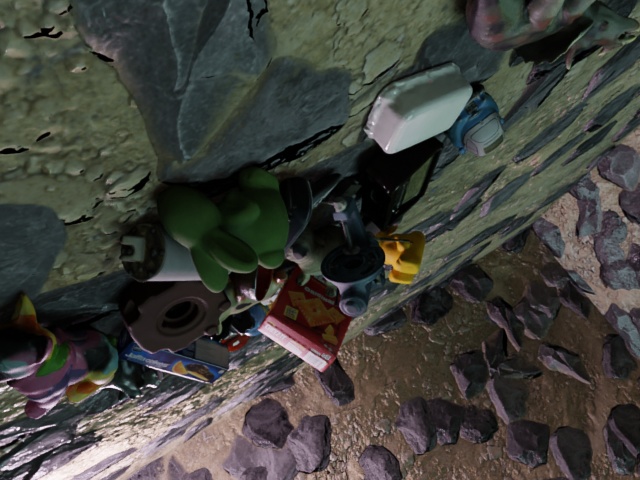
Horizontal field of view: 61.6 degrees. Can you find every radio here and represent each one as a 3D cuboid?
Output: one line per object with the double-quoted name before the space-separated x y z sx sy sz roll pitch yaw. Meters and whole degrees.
"radio" 0.147 -0.109 1.018 0.131 0.073 0.229 -43 164 -12

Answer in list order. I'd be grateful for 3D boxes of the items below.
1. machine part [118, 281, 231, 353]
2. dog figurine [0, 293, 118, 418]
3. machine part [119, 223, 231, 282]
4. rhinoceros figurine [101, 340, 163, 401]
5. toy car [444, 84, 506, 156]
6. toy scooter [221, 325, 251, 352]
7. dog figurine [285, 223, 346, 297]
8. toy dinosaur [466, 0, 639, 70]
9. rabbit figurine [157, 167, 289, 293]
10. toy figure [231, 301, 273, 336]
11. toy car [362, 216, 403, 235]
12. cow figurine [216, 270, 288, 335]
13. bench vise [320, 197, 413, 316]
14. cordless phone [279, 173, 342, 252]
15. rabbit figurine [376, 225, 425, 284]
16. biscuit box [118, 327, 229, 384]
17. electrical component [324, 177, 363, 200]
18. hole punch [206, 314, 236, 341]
"machine part" -0.236 0.111 0.885 0.179 0.056 0.179 -23 139 -21
"dog figurine" -0.371 0.152 0.751 0.191 0.108 0.219 -21 156 -36
"machine part" -0.194 0.020 0.763 0.079 0.079 0.243 -39 163 16
"rhinoceros figurine" -0.363 0.238 0.985 0.073 0.112 0.190 -39 155 7
"toy car" 0.299 -0.213 1.005 0.109 0.103 0.161 -38 164 10
"toy scooter" -0.249 0.239 1.261 0.184 0.075 0.135 -29 163 0
"dog figurine" 0.000 -0.001 1.065 0.190 0.121 0.172 70 35 -52
"toy dinosaur" 0.270 -0.303 0.701 0.405 0.131 0.192 -16 155 -31
"rabbit figurine" -0.135 -0.013 0.707 0.170 0.159 0.121 8 146 -44
"toy figure" -0.141 0.182 1.259 0.082 0.089 0.180 -6 -176 20
"toy car" 0.101 -0.024 1.222 0.089 0.053 0.202 22 125 -40
"cow figurine" -0.168 0.108 1.050 0.195 0.085 0.127 -25 156 -36
"bench vise" 0.069 0.012 0.997 0.224 0.129 0.240 -57 139 -44
"cordless phone" -0.041 -0.048 0.879 0.146 0.089 0.184 -48 174 36
"rabbit figurine" 0.165 0.009 1.305 0.121 0.173 0.162 80 22 -72
"biscuit box" -0.269 0.206 0.999 0.202 0.059 0.063 27 124 -33
"electrical component" 0.048 -0.092 1.000 0.063 0.021 0.094 -45 159 32
"hole punch" -0.245 0.186 1.136 0.142 0.092 0.116 -55 -179 44
